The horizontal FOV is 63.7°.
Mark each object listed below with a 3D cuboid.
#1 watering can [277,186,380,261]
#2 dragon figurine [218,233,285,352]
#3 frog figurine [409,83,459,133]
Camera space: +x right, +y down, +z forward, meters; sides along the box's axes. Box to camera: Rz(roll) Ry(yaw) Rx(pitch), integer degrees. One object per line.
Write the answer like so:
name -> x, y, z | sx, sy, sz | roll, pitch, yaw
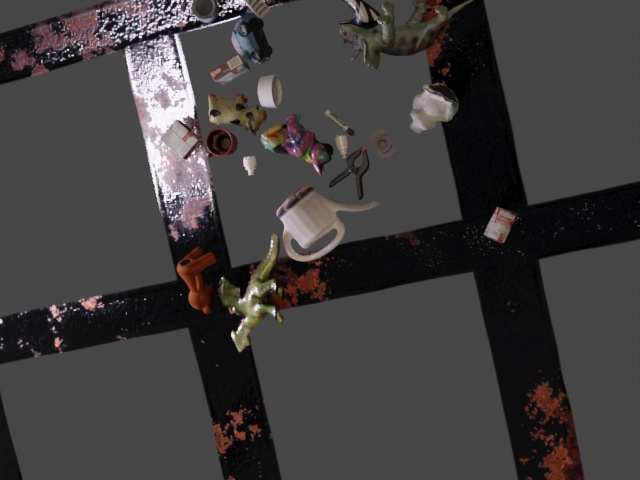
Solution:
watering can -> 0.005, -0.085, 1.682 | 0.346, 0.104, 0.225 | -39, 88, 10
dragon figurine -> -0.241, 0.175, 1.741 | 0.242, 0.122, 0.409 | 1, 93, 16
frog figurine -> 0.356, -0.410, 1.631 | 0.137, 0.126, 0.156 | 20, 134, -3
